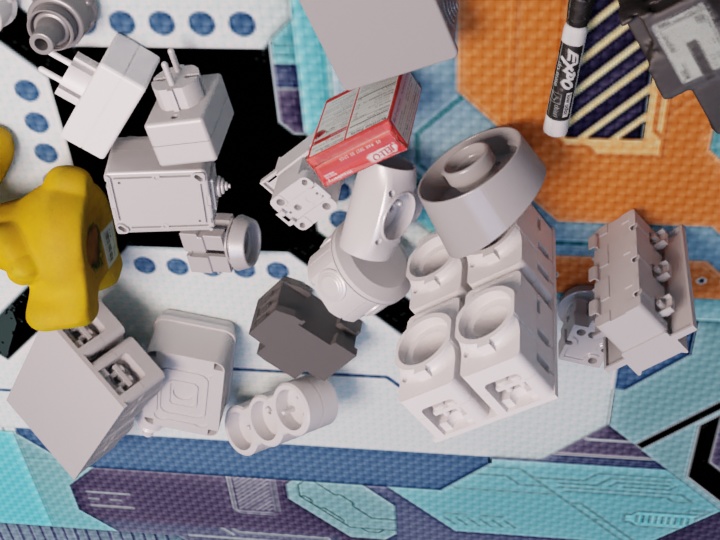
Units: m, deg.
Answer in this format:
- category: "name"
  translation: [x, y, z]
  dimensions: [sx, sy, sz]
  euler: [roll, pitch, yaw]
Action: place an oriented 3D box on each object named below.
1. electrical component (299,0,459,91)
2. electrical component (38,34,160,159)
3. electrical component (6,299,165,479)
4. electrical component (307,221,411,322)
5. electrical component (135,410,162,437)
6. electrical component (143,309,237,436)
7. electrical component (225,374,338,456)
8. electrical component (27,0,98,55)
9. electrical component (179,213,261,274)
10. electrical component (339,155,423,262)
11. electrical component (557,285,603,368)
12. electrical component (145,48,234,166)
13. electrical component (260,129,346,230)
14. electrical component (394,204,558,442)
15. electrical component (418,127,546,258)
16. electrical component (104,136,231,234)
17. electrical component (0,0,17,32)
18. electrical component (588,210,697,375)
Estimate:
- category: "electrical component"
  translation: [0.015, -0.185, 0.752]
  dimensions: [0.100, 0.048, 0.099]
  euler: [-14, 128, 21]
- category: "electrical component"
  translation: [-0.210, -0.143, 0.828]
  dimensions: [0.076, 0.047, 0.083]
  euler: [29, 130, -17]
- category: "electrical component"
  translation: [-0.259, 0.110, 1.015]
  dimensions: [0.105, 0.060, 0.186]
  euler: [48, 140, 5]
- category: "electrical component"
  translation: [0.000, 0.000, 0.903]
  dimensions: [0.080, 0.080, 0.051]
  euler: [33, 134, -20]
- category: "electrical component"
  translation: [-0.214, 0.150, 1.105]
  dimensions: [0.035, 0.035, 0.061]
  euler: [16, 134, -5]
- category: "electrical component"
  translation: [-0.164, 0.099, 1.034]
  dimensions: [0.078, 0.057, 0.113]
  euler: [11, 133, -1]
- category: "electrical component"
  translation: [-0.066, 0.138, 1.053]
  dimensions: [0.138, 0.074, 0.052]
  euler: [-28, 80, 46]
- category: "electrical component"
  translation: [-0.223, -0.180, 0.786]
  dimensions: [0.048, 0.062, 0.048]
  euler: [5, 132, 5]
- category: "electrical component"
  translation: [-0.118, -0.024, 0.923]
  dimensions: [0.055, 0.048, 0.066]
  euler: [4, 133, 16]
- category: "electrical component"
  translation: [0.024, -0.052, 0.858]
  dimensions: [0.044, 0.079, 0.077]
  euler: [28, 114, 30]
- category: "electrical component"
  translation: [0.195, 0.046, 0.928]
  dimensions: [0.048, 0.055, 0.066]
  euler: [12, 133, -2]
- category: "electrical component"
  translation: [-0.134, -0.130, 0.815]
  dimensions: [0.047, 0.065, 0.076]
  euler: [-5, 131, 13]
- category: "electrical component"
  translation: [-0.040, -0.070, 0.856]
  dimensions: [0.042, 0.063, 0.081]
  euler: [39, 126, -25]
- category: "electrical component"
  translation: [0.092, 0.029, 0.841]
  dimensions: [0.105, 0.186, 0.060]
  euler: [-26, 123, 28]
- category: "electrical component"
  translation: [0.094, -0.061, 0.821]
  dimensions: [0.099, 0.099, 0.064]
  euler: [-23, 118, 27]
- category: "electrical component"
  translation: [-0.153, -0.073, 0.879]
  dimensions: [0.096, 0.061, 0.061]
  euler: [-2, 132, 0]
- category: "electrical component"
  translation: [-0.284, -0.187, 0.790]
  dimensions: [0.048, 0.062, 0.048]
  euler: [5, 132, 5]
- category: "electrical component"
  translation: [0.218, 0.013, 0.850]
  dimensions: [0.079, 0.121, 0.063]
  euler: [-33, 117, 32]
